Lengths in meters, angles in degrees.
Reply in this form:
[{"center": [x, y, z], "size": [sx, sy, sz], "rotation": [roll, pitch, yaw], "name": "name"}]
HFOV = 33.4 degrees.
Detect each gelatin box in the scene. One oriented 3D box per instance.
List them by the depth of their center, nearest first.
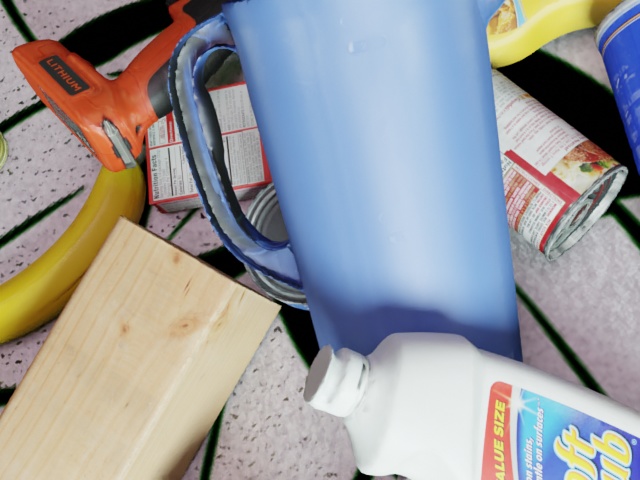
[{"center": [-0.070, -0.061, 0.702], "size": [0.089, 0.030, 0.073], "rotation": [-10, 75, 12], "name": "gelatin box"}]

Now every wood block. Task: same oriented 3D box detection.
[{"center": [-0.123, 0.102, 0.647], "size": [0.090, 0.090, 0.206], "rotation": [29, 87, 21], "name": "wood block"}]

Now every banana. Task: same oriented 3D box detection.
[{"center": [-0.178, 0.013, 0.716], "size": [0.198, 0.037, 0.070], "rotation": [-48, 52, 0], "name": "banana"}]

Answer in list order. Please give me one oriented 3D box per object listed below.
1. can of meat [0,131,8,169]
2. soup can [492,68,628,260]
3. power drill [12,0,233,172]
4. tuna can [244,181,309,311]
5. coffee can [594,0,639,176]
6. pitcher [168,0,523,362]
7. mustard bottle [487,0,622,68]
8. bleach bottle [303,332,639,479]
[{"center": [-0.279, -0.089, 0.743], "size": [0.057, 0.084, 0.102], "rotation": [-39, 69, 4], "name": "can of meat"}, {"center": [0.117, -0.046, 0.623], "size": [0.102, 0.068, 0.068], "rotation": [42, 91, 21], "name": "soup can"}, {"center": [-0.102, -0.146, 0.696], "size": [0.187, 0.057, 0.185], "rotation": [-40, 58, -10], "name": "power drill"}, {"center": [-0.004, 0.001, 0.666], "size": [0.086, 0.033, 0.086], "rotation": [-4, 76, 16], "name": "tuna can"}, {"center": [0.219, -0.065, 0.578], "size": [0.103, 0.102, 0.140], "rotation": [-16, 73, 12], "name": "coffee can"}, {"center": [0.027, -0.025, 0.571], "size": [0.149, 0.144, 0.243], "rotation": [9, 115, 53], "name": "pitcher"}, {"center": [0.115, -0.156, 0.655], "size": [0.192, 0.058, 0.096], "rotation": [-18, 70, 12], "name": "mustard bottle"}, {"center": [0.106, 0.117, 0.519], "size": [0.250, 0.068, 0.102], "rotation": [24, 80, -15], "name": "bleach bottle"}]
